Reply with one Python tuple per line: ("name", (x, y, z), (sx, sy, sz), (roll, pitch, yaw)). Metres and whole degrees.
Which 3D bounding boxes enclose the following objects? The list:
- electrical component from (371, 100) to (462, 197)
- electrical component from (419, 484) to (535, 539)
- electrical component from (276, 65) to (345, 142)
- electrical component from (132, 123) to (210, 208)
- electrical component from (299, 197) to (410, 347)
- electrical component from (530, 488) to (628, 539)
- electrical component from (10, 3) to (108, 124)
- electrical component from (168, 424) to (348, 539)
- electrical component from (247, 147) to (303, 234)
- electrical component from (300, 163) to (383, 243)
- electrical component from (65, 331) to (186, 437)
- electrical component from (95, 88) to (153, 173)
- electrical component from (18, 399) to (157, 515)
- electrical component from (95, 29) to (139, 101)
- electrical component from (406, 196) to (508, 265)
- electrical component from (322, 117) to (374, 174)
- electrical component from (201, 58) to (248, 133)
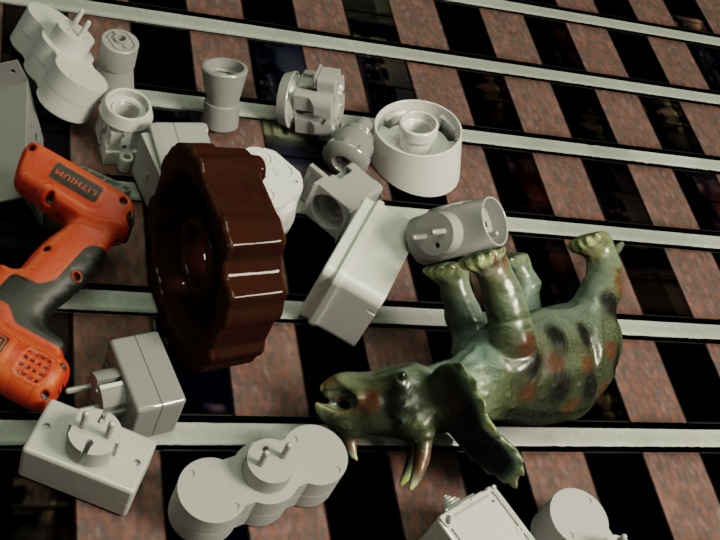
("electrical component", (0.058, -0.127, 1.105), (0.099, 0.064, 0.099), (3, 47, -3))
("electrical component", (0.089, 0.214, 0.815), (0.062, 0.061, 0.096), (-21, 63, -35))
("electrical component", (-0.050, -0.167, 1.073), (0.057, 0.078, 0.058), (10, 47, 10))
("electrical component", (-0.161, -0.077, 0.952), (0.061, 0.061, 0.096), (-4, 54, -26))
("electrical component", (0.000, 0.000, 0.947), (0.057, 0.078, 0.113), (30, 46, -2))
("electrical component", (0.194, 0.231, 0.838), (0.052, 0.073, 0.138), (-12, 58, -31))
("electrical component", (-0.269, -0.204, 0.986), (0.052, 0.073, 0.138), (13, 34, -47))
("electrical component", (-0.070, 0.149, 0.792), (0.138, 0.073, 0.052), (-14, 59, -32))
("electrical component", (-0.094, -0.069, 0.981), (0.080, 0.051, 0.080), (12, 48, -14))
("electrical component", (-0.016, -0.067, 1.022), (0.081, 0.042, 0.064), (40, 44, 11))
("electrical component", (-0.182, 0.091, 0.810), (0.077, 0.047, 0.065), (-10, 58, -31))
("electrical component", (-0.215, -0.132, 0.978), (0.048, 0.055, 0.066), (-3, 54, -26))
("electrical component", (-0.190, 0.123, 0.760), (0.083, 0.075, 0.047), (23, 46, -4))
("electrical component", (-0.231, -0.194, 1.018), (0.044, 0.065, 0.044), (12, 47, -14))
("electrical component", (0.073, -0.032, 0.906), (0.079, 0.077, 0.044), (-8, 85, -55))
("electrical component", (-0.006, -0.125, 1.065), (0.048, 0.048, 0.062), (27, 55, -1))
("electrical component", (-0.133, -0.166, 1.037), (0.044, 0.065, 0.044), (7, 34, -4))
